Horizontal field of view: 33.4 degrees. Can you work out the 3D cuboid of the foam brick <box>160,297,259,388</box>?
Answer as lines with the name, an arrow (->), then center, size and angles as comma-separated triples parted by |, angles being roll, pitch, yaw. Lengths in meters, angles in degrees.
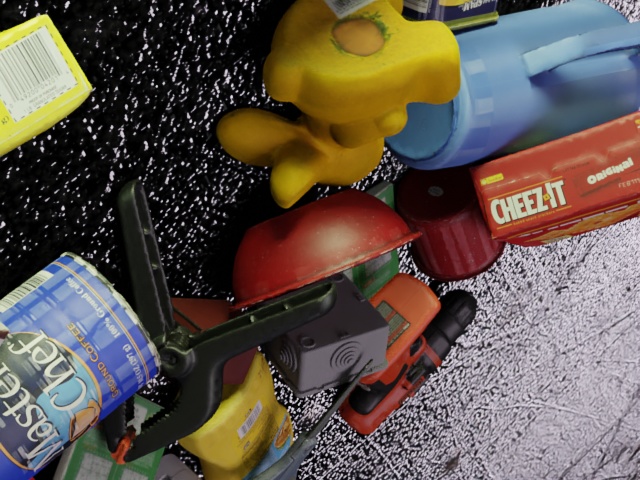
foam brick -> -0.092, 0.079, 0.830 | 0.078, 0.051, 0.053 | 8, 110, -54

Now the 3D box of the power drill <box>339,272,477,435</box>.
power drill -> 0.082, 0.097, 1.021 | 0.184, 0.057, 0.187 | -47, 158, -9

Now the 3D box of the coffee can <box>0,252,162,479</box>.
coffee can -> -0.186, 0.089, 0.674 | 0.140, 0.103, 0.103 | -39, 142, -25

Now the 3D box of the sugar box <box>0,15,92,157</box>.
sugar box -> -0.185, -0.055, 0.500 | 0.093, 0.177, 0.048 | -38, 113, -29

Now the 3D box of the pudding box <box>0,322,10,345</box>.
pudding box -> -0.235, 0.054, 0.577 | 0.090, 0.114, 0.039 | -57, 150, 1

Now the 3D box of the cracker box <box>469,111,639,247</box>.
cracker box -> 0.233, -0.048, 0.930 | 0.164, 0.072, 0.213 | -19, 173, 16

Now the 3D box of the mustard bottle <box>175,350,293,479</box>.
mustard bottle -> -0.066, 0.176, 0.934 | 0.096, 0.058, 0.191 | -55, 148, -27

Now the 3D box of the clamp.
clamp -> -0.092, 0.077, 0.759 | 0.036, 0.164, 0.210 | -66, 179, -68

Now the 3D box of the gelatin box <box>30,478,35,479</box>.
gelatin box -> -0.229, 0.186, 0.717 | 0.089, 0.030, 0.073 | -71, 146, -44

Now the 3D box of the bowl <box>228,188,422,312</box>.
bowl -> -0.005, 0.001, 0.826 | 0.161, 0.162, 0.055 | -22, 91, -40

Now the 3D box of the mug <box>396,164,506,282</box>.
mug -> 0.120, -0.031, 0.984 | 0.081, 0.093, 0.117 | 62, 36, -47

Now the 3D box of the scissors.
scissors -> -0.028, 0.179, 0.879 | 0.096, 0.016, 0.202 | -17, 144, -49

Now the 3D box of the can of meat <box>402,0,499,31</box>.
can of meat -> 0.103, -0.214, 0.830 | 0.101, 0.058, 0.084 | -21, 130, -42

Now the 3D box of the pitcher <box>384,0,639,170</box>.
pitcher -> 0.166, -0.134, 0.904 | 0.242, 0.145, 0.149 | -16, 132, -41
